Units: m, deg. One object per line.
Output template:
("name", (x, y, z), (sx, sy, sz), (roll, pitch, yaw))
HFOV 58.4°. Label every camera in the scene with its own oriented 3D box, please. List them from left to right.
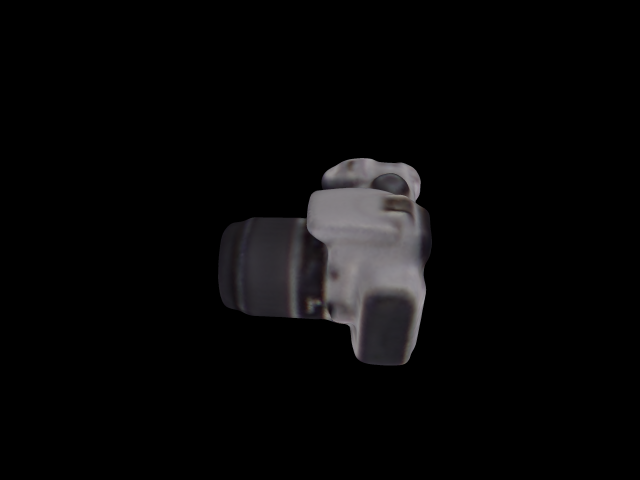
("camera", (0.004, 0.001, 0.400), (0.136, 0.101, 0.143), (2, 43, 2))
